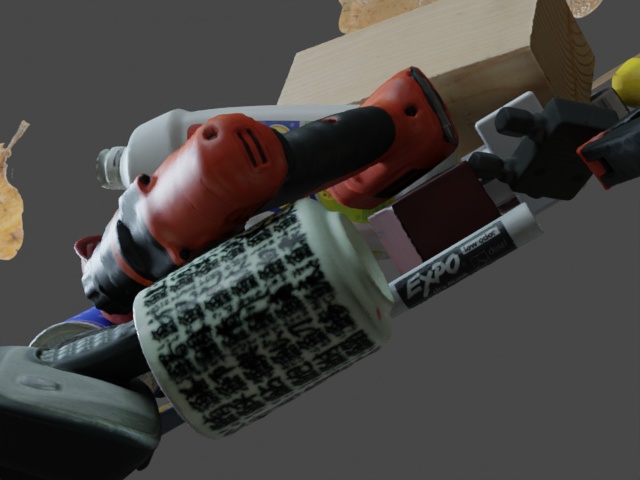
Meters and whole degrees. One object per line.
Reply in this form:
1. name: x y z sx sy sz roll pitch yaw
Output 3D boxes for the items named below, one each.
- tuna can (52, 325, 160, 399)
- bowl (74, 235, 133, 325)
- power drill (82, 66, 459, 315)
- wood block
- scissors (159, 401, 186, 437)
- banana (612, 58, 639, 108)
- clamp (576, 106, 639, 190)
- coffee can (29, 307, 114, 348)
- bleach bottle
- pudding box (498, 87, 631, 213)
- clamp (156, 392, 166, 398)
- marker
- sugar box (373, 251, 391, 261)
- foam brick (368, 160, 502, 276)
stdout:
1. tuna can: -0.149 0.093 0.713 0.086 0.034 0.086 -13 23 5
2. bowl: -0.141 0.046 0.937 0.162 0.162 0.055 -36 -37 -77
3. power drill: -0.028 -0.025 0.583 0.187 0.057 0.185 -25 -6 -39
4. wood block: 0.078 -0.104 0.758 0.206 0.090 0.090 -14 42 34
5. scissors: -0.051 0.084 0.646 0.202 0.016 0.096 -30 2 30
6. banana: 0.250 -0.114 0.787 0.069 0.037 0.197 10 11 8
7. clamp: 0.204 -0.079 0.513 0.120 0.039 0.172 -30 0 -41
8. coffee can: -0.193 0.110 0.971 0.103 0.103 0.140 -31 1 13
9. bleach bottle: -0.037 -0.040 0.726 0.251 0.102 0.068 1 -6 20
10. pudding box: 0.169 -0.066 0.778 0.113 0.039 0.090 -31 2 11
11. clamp: -0.047 0.060 0.870 0.209 0.036 0.165 -30 -7 -16
12. marker: 0.058 0.019 0.552 0.121 0.020 0.020 -31 1 12
13. sugar box: -0.005 0.001 0.802 0.176 0.048 0.093 -8 -5 -5
14. foam brick: 0.067 -0.007 0.605 0.051 0.053 0.078 -31 2 -7
